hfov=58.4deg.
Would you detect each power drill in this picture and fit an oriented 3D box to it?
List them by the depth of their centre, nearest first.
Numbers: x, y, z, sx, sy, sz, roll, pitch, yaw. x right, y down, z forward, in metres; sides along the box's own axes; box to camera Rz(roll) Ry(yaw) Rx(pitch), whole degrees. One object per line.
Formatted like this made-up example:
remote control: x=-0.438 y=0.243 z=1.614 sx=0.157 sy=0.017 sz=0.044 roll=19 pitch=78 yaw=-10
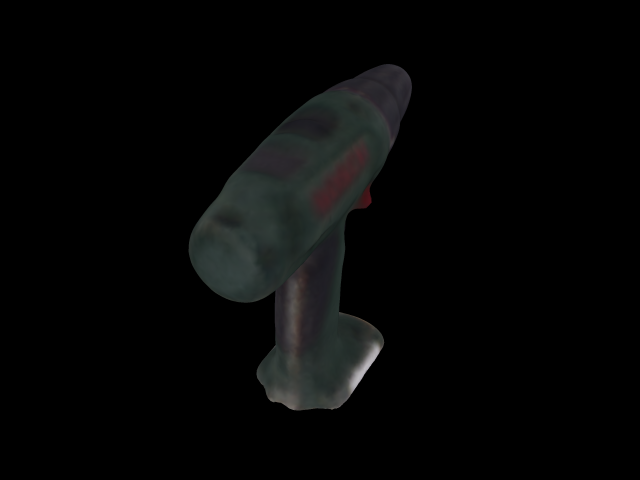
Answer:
power drill: x=0.004 y=0.001 z=0.400 sx=0.075 sy=0.208 sz=0.230 roll=14 pitch=32 yaw=24
